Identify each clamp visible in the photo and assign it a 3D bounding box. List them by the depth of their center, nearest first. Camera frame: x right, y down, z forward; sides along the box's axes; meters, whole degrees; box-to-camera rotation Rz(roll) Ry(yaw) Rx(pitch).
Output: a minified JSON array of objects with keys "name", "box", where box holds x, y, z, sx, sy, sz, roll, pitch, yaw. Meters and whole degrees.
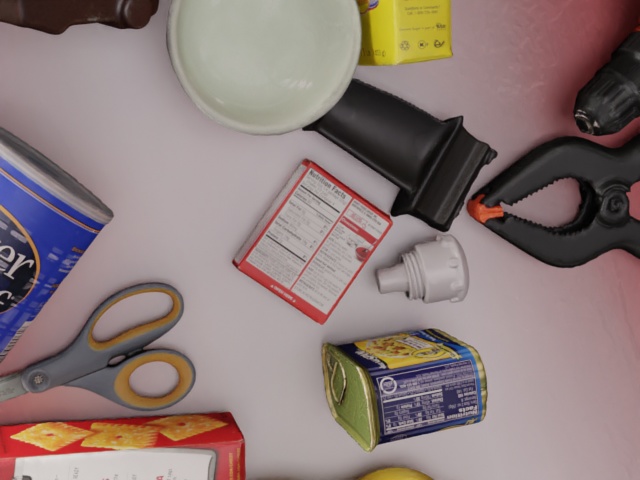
[{"name":"clamp","box":[0.212,-0.020,0.772,0.210,0.036,0.164,-12,102,-10]}]

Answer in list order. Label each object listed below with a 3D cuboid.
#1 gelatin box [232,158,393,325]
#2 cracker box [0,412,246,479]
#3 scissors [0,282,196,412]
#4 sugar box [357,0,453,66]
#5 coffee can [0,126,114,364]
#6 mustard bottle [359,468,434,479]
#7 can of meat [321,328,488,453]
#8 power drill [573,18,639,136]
[{"name":"gelatin box","box":[-0.005,0.001,0.727,0.073,0.030,0.089,35,90,-15]},{"name":"cracker box","box":[-0.157,0.205,0.703,0.213,0.072,0.164,-2,98,-12]},{"name":"scissors","box":[-0.170,0.103,0.710,0.201,0.016,0.096,-34,105,-6]},{"name":"sugar box","box":[0.044,-0.200,0.671,0.048,0.093,0.176,-10,101,-18]},{"name":"coffee can","box":[-0.207,0.010,0.641,0.102,0.103,0.140,37,89,-17]},{"name":"mustard bottle","box":[0.041,0.212,0.759,0.191,0.058,0.096,-5,95,-13]},{"name":"can of meat","box":[0.056,0.097,0.721,0.083,0.102,0.057,-10,100,-15]},{"name":"power drill","box":[0.221,-0.181,0.702,0.184,0.057,0.187,-42,134,-14]}]
